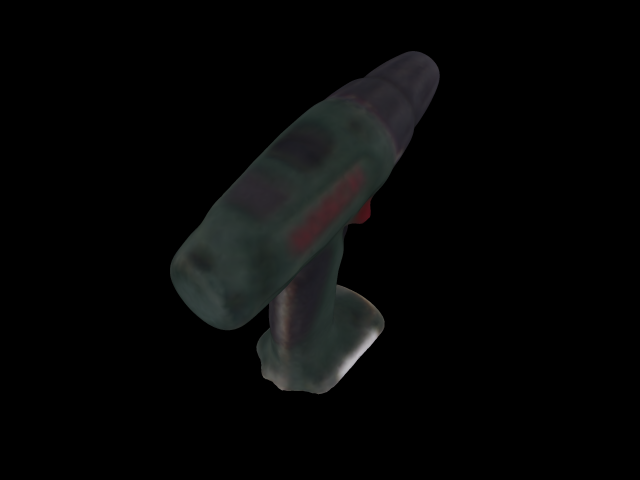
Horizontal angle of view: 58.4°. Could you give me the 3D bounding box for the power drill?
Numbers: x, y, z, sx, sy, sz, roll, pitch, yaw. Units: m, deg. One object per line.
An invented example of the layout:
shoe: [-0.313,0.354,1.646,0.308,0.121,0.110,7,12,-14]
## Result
power drill: [0.004,0.001,0.400,0.075,0.208,0.230,27,49,27]
